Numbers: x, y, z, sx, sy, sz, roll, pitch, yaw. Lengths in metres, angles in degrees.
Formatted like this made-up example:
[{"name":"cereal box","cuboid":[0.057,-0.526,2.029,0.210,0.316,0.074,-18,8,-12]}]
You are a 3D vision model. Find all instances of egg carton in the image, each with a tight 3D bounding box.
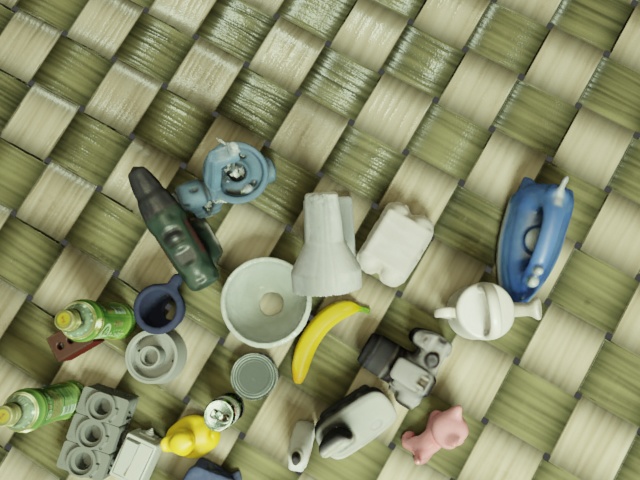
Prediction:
[{"name":"egg carton","cuboid":[0.142,0.008,1.076,0.107,0.069,0.150,30,84,7]}]

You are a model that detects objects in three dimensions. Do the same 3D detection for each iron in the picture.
[{"name":"iron","cuboid":[0.391,0.009,1.028,0.118,0.141,0.258,16,83,5]}]

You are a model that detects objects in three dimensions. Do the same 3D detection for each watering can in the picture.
[{"name":"watering can","cuboid":[0.290,0.120,0.990,0.173,0.194,0.101,-25,81,-1]}]

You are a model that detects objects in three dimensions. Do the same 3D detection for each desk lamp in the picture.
[{"name":"desk lamp","cuboid":[0.009,0.004,1.010,0.118,0.213,0.203,-4,81,3]}]

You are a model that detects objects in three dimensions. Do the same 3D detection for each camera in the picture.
[{"name":"camera","cuboid":[0.147,0.213,1.030,0.136,0.101,0.143,30,84,7]}]

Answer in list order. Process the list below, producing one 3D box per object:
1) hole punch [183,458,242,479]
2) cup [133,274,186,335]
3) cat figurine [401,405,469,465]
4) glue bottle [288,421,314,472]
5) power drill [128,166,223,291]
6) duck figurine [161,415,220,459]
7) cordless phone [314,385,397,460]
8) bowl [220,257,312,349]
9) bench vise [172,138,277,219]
[{"name":"hole punch","cuboid":[-0.202,0.456,1.016,0.101,0.091,0.109,25,84,6]},{"name":"cup","cuboid":[-0.281,0.117,1.067,0.091,0.095,0.118,28,84,7]},{"name":"cat figurine","cuboid":[0.208,0.345,0.999,0.128,0.118,0.067,-40,82,-3]},{"name":"glue bottle","cuboid":[-0.035,0.361,0.980,0.037,0.173,0.078,7,82,4]},{"name":"power drill","cuboid":[-0.248,-0.012,1.027,0.075,0.208,0.229,-32,81,-2]},{"name":"duck figurine","cuboid":[-0.236,0.361,1.034,0.104,0.086,0.077,-9,81,2]},{"name":"cordless phone","cuboid":[0.060,0.320,0.976,0.147,0.185,0.094,-37,81,-3]},{"name":"bowl","cuboid":[-0.097,0.117,1.069,0.167,0.075,0.167,0,82,3]},{"name":"bench vise","cuboid":[-0.182,-0.103,1.031,0.207,0.220,0.121,-42,82,-3]}]
